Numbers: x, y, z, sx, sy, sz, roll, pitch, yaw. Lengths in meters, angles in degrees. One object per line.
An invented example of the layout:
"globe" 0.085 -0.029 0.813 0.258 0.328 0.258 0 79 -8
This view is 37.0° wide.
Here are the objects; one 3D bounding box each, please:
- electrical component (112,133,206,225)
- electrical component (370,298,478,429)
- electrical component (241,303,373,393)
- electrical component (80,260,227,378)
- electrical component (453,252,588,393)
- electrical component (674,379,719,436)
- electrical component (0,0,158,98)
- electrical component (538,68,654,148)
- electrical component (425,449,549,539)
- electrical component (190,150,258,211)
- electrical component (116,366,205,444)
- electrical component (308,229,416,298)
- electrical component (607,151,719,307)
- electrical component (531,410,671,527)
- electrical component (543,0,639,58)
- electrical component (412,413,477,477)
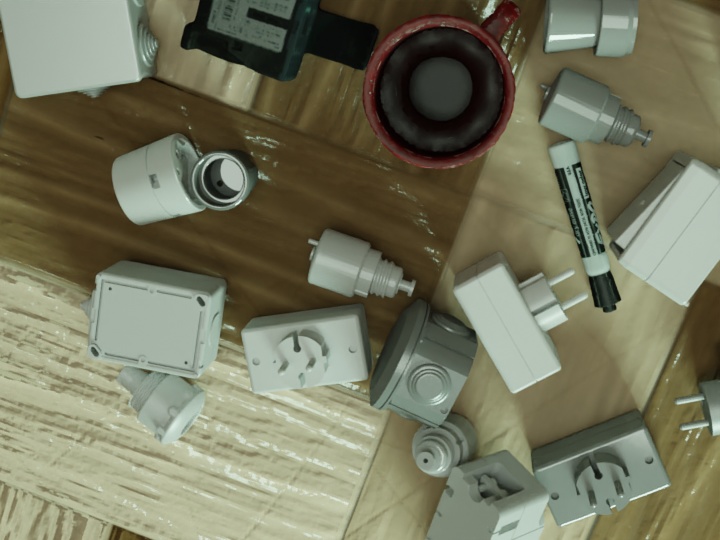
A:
"electrical component" -0.138 -0.061 0.739 0.047 0.055 0.055 -16 99 13
"electrical component" 0.042 0.064 0.730 0.051 0.080 0.080 25 103 -4
"electrical component" -0.038 0.059 0.739 0.083 0.075 0.047 -8 100 8
"electrical component" -0.147 0.031 0.754 0.096 0.061 0.061 11 102 4
"electrical component" 0.116 0.026 0.729 0.076 0.047 0.083 -29 97 11
"electrical component" 0.254 0.091 0.728 0.079 0.044 0.077 -12 100 8
"electrical component" -0.190 -0.166 0.725 0.100 0.048 0.099 -7 100 8
"electrical component" 0.153 -0.101 0.703 0.078 0.040 0.040 24 103 1
"electrical component" 0.088 0.175 0.744 0.050 0.056 0.089 44 131 38
"electrical component" -0.091 -0.063 0.736 0.040 0.046 0.040 1 101 6
"electrical component" -0.146 0.091 0.776 0.062 0.048 0.048 36 103 6
"electrical component" 0.000 0.000 0.741 0.078 0.040 0.040 19 103 3
"electrical component" 0.210 -0.036 0.699 0.061 0.061 0.096 34 103 -1
"electrical component" 0.165 0.142 0.732 0.083 0.075 0.047 -24 97 11
"electrical component" 0.147 -0.160 0.690 0.055 0.045 0.045 4 102 5
"electrical component" 0.055 0.124 0.744 0.040 0.078 0.040 1 93 18
